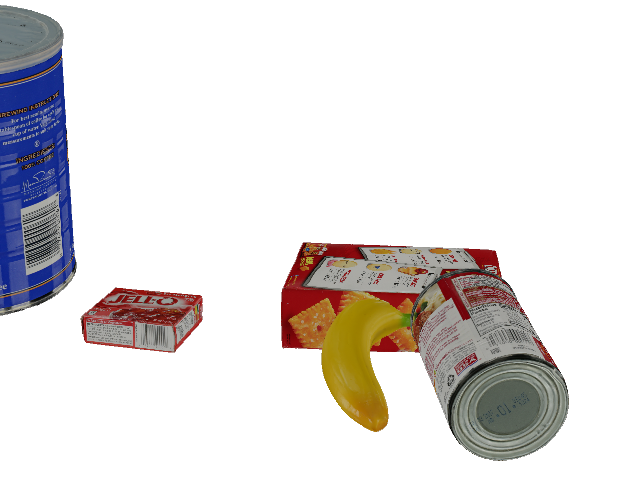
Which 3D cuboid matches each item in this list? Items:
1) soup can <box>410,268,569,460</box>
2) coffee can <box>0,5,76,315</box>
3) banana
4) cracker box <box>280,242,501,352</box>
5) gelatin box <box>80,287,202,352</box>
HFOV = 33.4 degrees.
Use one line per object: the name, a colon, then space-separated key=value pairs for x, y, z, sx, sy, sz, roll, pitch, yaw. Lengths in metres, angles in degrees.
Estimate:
soup can: x=0.095 y=0.068 z=0.610 sx=0.068 sy=0.068 sz=0.102 roll=0 pitch=25 yaw=-8
coffee can: x=-0.186 y=-0.044 z=0.571 sx=0.103 sy=0.140 sz=0.103 roll=3 pitch=28 yaw=-2
banana: x=0.035 y=0.086 z=0.833 sx=0.070 sy=0.037 sz=0.197 roll=6 pitch=22 yaw=12
cracker box: x=0.075 y=0.059 z=1.092 sx=0.214 sy=0.072 sz=0.164 roll=3 pitch=16 yaw=6
gelatin box: x=-0.160 y=0.070 z=0.963 sx=0.089 sy=0.030 sz=0.073 roll=5 pitch=19 yaw=13
